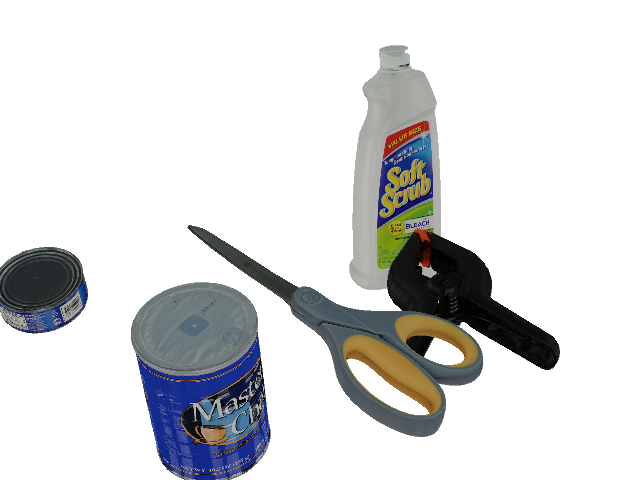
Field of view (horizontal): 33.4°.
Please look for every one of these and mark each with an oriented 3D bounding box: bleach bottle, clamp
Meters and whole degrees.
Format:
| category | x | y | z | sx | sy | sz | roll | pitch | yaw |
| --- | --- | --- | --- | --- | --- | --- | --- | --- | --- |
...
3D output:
| category | x | y | z | sx | sy | sz | roll | pitch | yaw |
| --- | --- | --- | --- | --- | --- | --- | --- | --- | --- |
| bleach bottle | 0.075 | -0.078 | 1.127 | 0.102 | 0.251 | 0.068 | -10 | 23 | -14 |
| clamp | 0.105 | 0.047 | 0.790 | 0.120 | 0.039 | 0.171 | 3 | 36 | -3 |

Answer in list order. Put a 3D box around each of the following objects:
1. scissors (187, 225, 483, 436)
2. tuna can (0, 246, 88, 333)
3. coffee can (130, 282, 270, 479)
| category | x | y | z | sx | sy | sz | roll | pitch | yaw |
| --- | --- | --- | --- | --- | --- | --- | --- | --- | --- |
| scissors | 0.013 | 0.037 | 0.618 | 0.096 | 0.016 | 0.202 | -16 | 44 | -33 |
| tuna can | -0.266 | 0.047 | 1.018 | 0.086 | 0.034 | 0.086 | -2 | 43 | 2 |
| coffee can | -0.098 | 0.121 | 0.901 | 0.103 | 0.140 | 0.103 | -2 | 40 | 2 |
